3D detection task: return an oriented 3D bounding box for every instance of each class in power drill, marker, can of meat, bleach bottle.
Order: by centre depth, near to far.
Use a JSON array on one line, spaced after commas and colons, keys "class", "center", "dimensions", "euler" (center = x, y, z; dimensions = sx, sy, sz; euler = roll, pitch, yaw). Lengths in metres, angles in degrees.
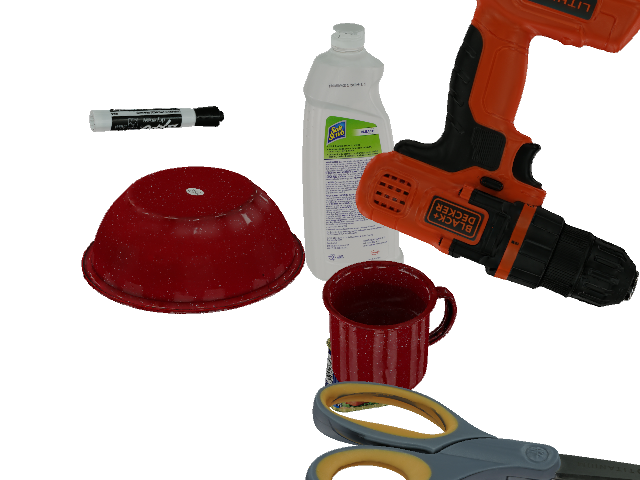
[{"class": "power drill", "center": [0.134, -0.068, 0.665], "dimensions": [0.184, 0.188, 0.057], "euler": [22, 6, 8]}, {"class": "marker", "center": [-0.144, -0.108, 0.949], "dimensions": [0.120, 0.020, 0.020], "euler": [-6, 2, -25]}, {"class": "bleach bottle", "center": [0.033, -0.085, 1.037], "dimensions": [0.102, 0.251, 0.068], "euler": [-7, 29, -14]}, {"class": "can of meat", "center": [0.056, 0.170, 1.382], "dimensions": [0.102, 0.084, 0.057], "euler": [-5, 26, -22]}]

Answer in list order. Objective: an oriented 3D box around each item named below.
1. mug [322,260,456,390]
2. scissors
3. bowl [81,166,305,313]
[{"class": "mug", "center": [0.060, 0.073, 0.889], "dimensions": [0.117, 0.081, 0.093], "euler": [-16, 37, -19]}, {"class": "scissors", "center": [0.081, 0.107, 0.466], "dimensions": [0.202, 0.016, 0.096], "euler": [15, 32, 23]}, {"class": "bowl", "center": [-0.091, -0.011, 0.764], "dimensions": [0.162, 0.055, 0.162], "euler": [1, 27, -1]}]
